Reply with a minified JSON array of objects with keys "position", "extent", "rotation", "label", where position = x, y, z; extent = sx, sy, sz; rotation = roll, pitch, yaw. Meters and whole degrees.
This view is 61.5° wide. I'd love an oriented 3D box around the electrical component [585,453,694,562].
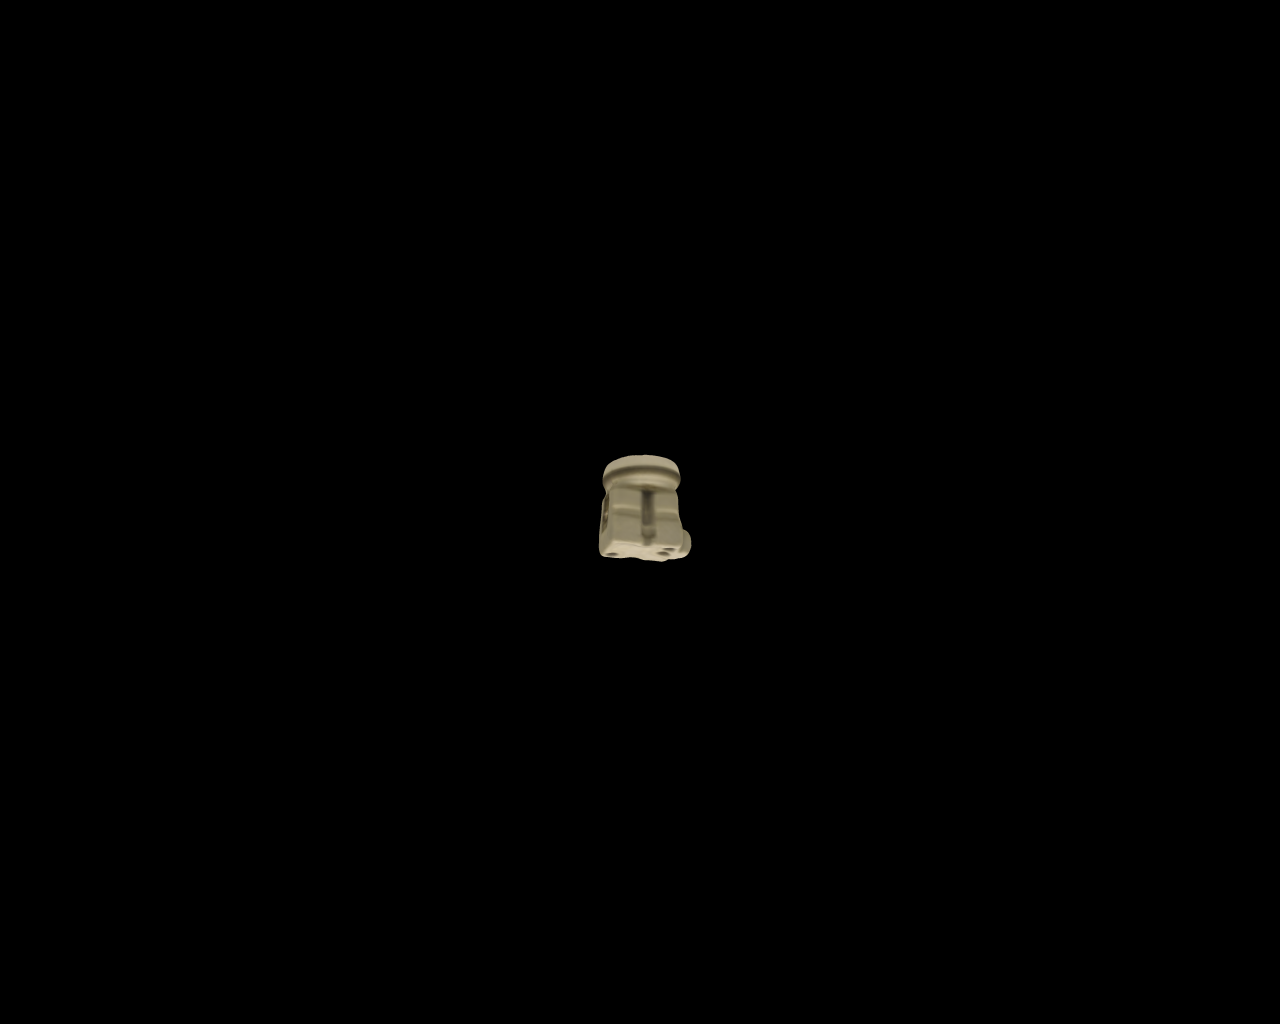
[{"position":[0.001,-0.003,0.650],"extent":[0.066,0.055,0.048],"rotation":[6,-19,-16],"label":"electrical component"}]
